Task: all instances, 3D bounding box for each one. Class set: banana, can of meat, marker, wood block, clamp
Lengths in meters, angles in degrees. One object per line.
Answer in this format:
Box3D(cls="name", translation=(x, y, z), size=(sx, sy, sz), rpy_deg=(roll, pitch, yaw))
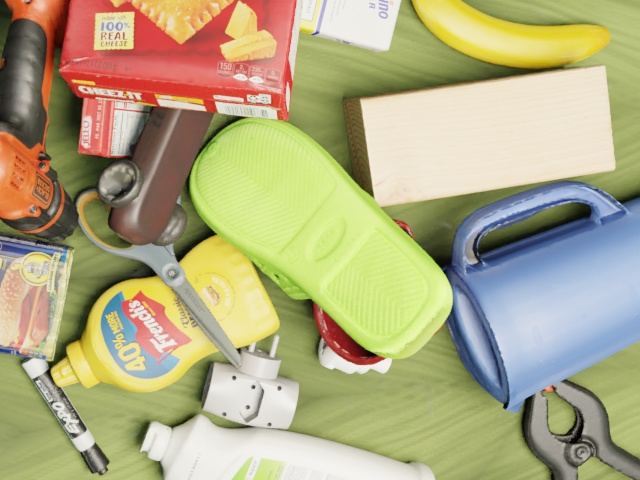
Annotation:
Box3D(cls="banana", translation=(0.157, -0.186, 0.925), size=(0.197, 0.037, 0.069), rpy_deg=(21, 94, -10))
Box3D(cls="can of meat", translation=(-0.254, 0.046, 0.885), size=(0.084, 0.057, 0.102), rpy_deg=(11, 96, -13))
Box3D(cls="marker", translation=(-0.218, 0.152, 0.922), size=(0.020, 0.020, 0.121), rpy_deg=(-30, 100, -4))
Box3D(cls="wood block", translation=(0.133, -0.090, 0.908), size=(0.206, 0.090, 0.091), rpy_deg=(-9, 98, -7))
Box3D(cls="clamp", translation=(0.249, 0.192, 0.986), size=(0.120, 0.039, 0.171), rpy_deg=(-21, 100, -7))

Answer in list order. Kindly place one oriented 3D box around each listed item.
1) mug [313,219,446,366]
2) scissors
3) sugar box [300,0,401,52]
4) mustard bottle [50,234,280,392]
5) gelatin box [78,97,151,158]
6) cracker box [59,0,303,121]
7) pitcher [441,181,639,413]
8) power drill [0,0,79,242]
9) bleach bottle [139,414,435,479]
Box3D(cls="mug", translation=(0.056, 0.040, 0.890), size=(0.081, 0.093, 0.117), rpy_deg=(-9, 106, -50))
Box3D(cls="scissors", translation=(-0.114, 0.010, 0.881), size=(0.202, 0.016, 0.096), rpy_deg=(36, 77, 15))
Box3D(cls="sugar box", translation=(-0.018, -0.223, 0.891), size=(0.176, 0.048, 0.093), rpy_deg=(13, 96, -13))
Box3D(cls="mustard bottle", translation=(-0.137, 0.074, 0.902), size=(0.191, 0.058, 0.096), rpy_deg=(-26, 83, -3))
Box3D(cls="gelatin box", translation=(-0.161, -0.104, 0.862), size=(0.030, 0.089, 0.073), rpy_deg=(9, 96, 16))
Box3D(cls="cracker box", translation=(-0.092, -0.206, 0.790), size=(0.164, 0.072, 0.213), rpy_deg=(7, 81, 1))
Box3D(cls="pitcher", translation=(0.230, 0.032, 0.919), size=(0.242, 0.149, 0.145), rpy_deg=(-23, 65, -9))
Box3D(cls="power drill", translation=(-0.214, -0.099, 0.819), size=(0.057, 0.184, 0.187), rpy_deg=(6, 78, 4))
Box3D(cls="bleach bottle", translation=(-0.033, 0.207, 0.936), size=(0.250, 0.068, 0.102), rpy_deg=(22, 93, -8))
